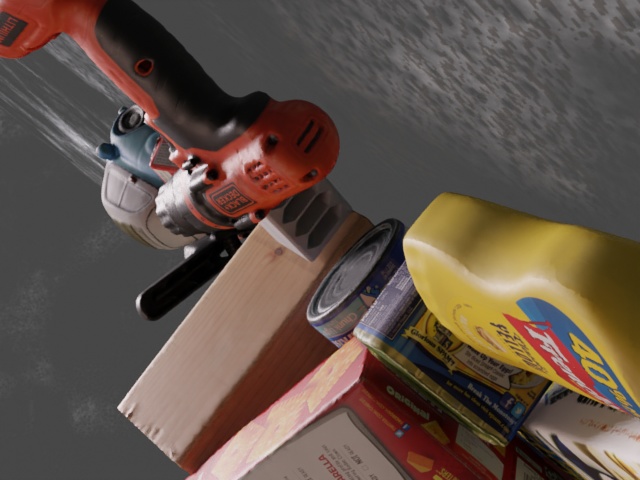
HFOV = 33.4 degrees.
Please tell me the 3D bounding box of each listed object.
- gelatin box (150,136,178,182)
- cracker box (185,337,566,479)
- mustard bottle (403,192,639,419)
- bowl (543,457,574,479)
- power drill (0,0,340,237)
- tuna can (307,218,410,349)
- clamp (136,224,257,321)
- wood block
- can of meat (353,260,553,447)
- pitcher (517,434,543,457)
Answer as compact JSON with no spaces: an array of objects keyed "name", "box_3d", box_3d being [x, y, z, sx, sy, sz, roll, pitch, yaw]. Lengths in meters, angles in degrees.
[{"name":"gelatin box","box_3d":[-0.072,-0.046,0.796,0.089,0.030,0.073,9,160,25]},{"name":"cracker box","box_3d":[0.020,0.169,0.643,0.164,0.214,0.072,41,-149,-10]},{"name":"mustard bottle","box_3d":[0.113,0.033,0.420,0.096,0.058,0.192,47,169,-25]},{"name":"bowl","box_3d":[0.161,0.189,0.734,0.162,0.162,0.055,48,-156,-55]},{"name":"power drill","box_3d":[-0.097,-0.077,0.588,0.187,0.057,0.185,39,152,-17]},{"name":"tuna can","box_3d":[0.031,0.028,0.658,0.033,0.086,0.086,41,172,-11]},{"name":"clamp","box_3d":[-0.084,0.009,0.923,0.210,0.164,0.036,-137,24,-76]},{"name":"wood block","box_3d":[-0.034,0.073,0.761,0.091,0.206,0.090,30,169,45]},{"name":"can of meat","box_3d":[0.079,0.045,0.547,0.102,0.084,0.057,39,172,-17]},{"name":"pitcher","box_3d":[0.109,0.138,0.837,0.149,0.145,0.242,1,158,11]}]
